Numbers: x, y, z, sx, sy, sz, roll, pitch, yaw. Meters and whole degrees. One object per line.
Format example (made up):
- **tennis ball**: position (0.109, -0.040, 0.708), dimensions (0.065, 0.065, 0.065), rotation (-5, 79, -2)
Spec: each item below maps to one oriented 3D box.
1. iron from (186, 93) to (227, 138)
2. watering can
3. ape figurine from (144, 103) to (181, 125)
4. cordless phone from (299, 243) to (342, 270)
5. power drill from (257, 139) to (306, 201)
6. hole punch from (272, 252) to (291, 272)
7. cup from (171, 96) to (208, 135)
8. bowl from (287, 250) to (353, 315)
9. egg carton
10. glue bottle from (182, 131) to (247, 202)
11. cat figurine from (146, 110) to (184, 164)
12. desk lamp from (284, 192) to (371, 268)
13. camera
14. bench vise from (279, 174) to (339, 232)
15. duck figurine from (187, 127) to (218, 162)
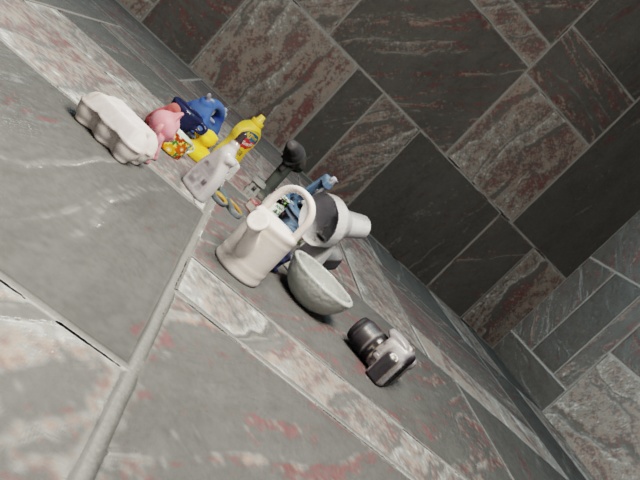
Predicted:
- **iron**: position (-0.336, -0.365, 1.719), dimensions (0.118, 0.141, 0.259), rotation (45, 9, 4)
- **watering can**: position (-0.088, -0.015, 1.028), dimensions (0.101, 0.194, 0.173), rotation (43, 9, -8)
- **ape figurine**: position (-0.372, -0.291, 1.373), dimensions (0.078, 0.092, 0.076), rotation (34, 13, -50)
- **cordless phone**: position (0.036, 0.005, 1.535), dimensions (0.094, 0.185, 0.147), rotation (41, 9, -22)
- **power drill**: position (-0.121, -0.214, 1.772), dimensions (0.075, 0.208, 0.230), rotation (45, 9, 6)
- **hole punch**: position (-0.108, 0.002, 1.199), dimensions (0.108, 0.091, 0.101), rotation (47, 9, 18)
- **cup**: position (-0.352, -0.294, 1.465), dimensions (0.118, 0.095, 0.092), rotation (44, 9, -1)
- **bowl**: position (-0.014, 0.104, 1.209), dimensions (0.168, 0.074, 0.167), rotation (43, 9, -8)
- **egg carton**: position (-0.369, -0.205, 1.051), dimensions (0.150, 0.069, 0.107), rotation (44, 9, 1)
- **glue bottle**: position (-0.216, -0.165, 1.223), dimensions (0.078, 0.173, 0.037), rotation (49, 10, 29)
- **cat figurine**: position (-0.328, -0.224, 1.170), dimensions (0.067, 0.117, 0.127), rotation (42, 9, -14)
- **desk lamp**: position (0.012, 0.005, 1.333), dimensions (0.117, 0.213, 0.204), rotation (50, 10, 33)
- **camera**: position (0.133, 0.227, 1.215), dimensions (0.136, 0.100, 0.144), rotation (48, 9, 22)
- **bench vise**: position (-0.054, -0.119, 1.591), dimensions (0.122, 0.219, 0.206), rotation (36, 12, -44)
- **duck figurine**: position (-0.303, -0.247, 1.502), dimensions (0.105, 0.086, 0.077), rotation (43, 9, -8)
